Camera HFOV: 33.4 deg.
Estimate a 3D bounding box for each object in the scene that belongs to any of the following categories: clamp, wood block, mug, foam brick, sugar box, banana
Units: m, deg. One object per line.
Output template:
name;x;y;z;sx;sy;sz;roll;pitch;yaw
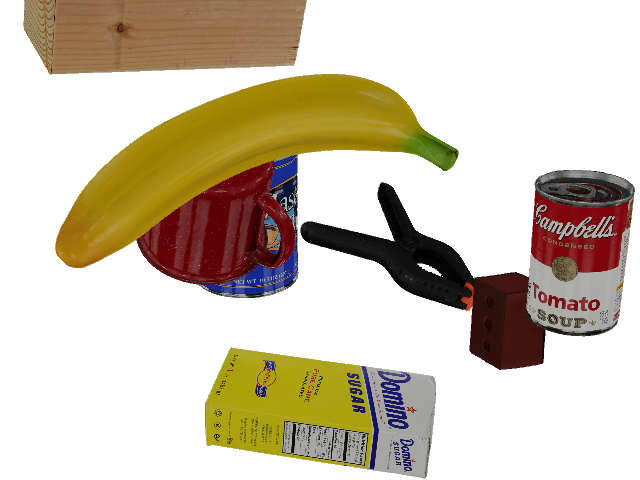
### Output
clamp;0.089;0.014;1.245;0.164;0.036;0.210;-22;52;-39
wood block;-0.123;-0.195;0.856;0.205;0.091;0.090;-7;37;-27
mug;-0.066;-0.024;0.716;0.117;0.082;0.093;34;49;18
foam brick;0.176;0.075;1.000;0.051;0.078;0.053;-8;18;-27
sugar box;0.003;0.135;0.855;0.176;0.048;0.093;5;25;7
banana;-0.035;-0.042;0.507;0.197;0.037;0.070;-17;48;-15

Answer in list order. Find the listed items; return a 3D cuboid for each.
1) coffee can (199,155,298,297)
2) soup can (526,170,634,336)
coffee can;-0.072;-0.030;1.016;0.103;0.140;0.103;0;25;0
soup can;0.183;0.008;0.759;0.068;0.102;0.068;0;23;0
